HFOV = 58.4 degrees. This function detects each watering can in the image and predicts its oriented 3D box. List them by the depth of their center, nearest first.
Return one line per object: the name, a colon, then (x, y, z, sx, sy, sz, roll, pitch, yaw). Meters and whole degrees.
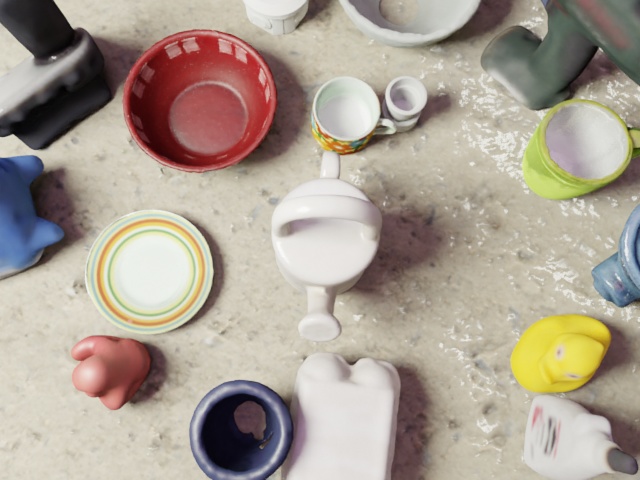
watering can: (0.007, 0.002, 0.530, 0.101, 0.194, 0.173, -18, 80, -5)

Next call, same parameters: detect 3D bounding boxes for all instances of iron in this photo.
iron: (-0.396, -0.009, 0.544, 0.258, 0.141, 0.118, -20, 80, -6)

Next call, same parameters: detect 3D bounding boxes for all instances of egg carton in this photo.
egg carton: (0.020, 0.188, 0.558, 0.107, 0.069, 0.150, 7, 79, -1)

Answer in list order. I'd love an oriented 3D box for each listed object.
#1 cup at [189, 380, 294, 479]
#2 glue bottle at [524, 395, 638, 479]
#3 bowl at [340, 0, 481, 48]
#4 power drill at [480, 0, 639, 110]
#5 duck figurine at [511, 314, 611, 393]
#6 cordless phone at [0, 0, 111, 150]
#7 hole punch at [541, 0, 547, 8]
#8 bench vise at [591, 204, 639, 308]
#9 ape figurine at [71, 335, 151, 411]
cup: (-0.068, 0.190, 0.542, 0.091, 0.095, 0.118, -8, 79, -3)
glue bottle: (0.233, 0.184, 0.514, 0.037, 0.173, 0.078, 10, 79, 0)
bowl: (0.096, -0.283, 0.648, 0.167, 0.075, 0.167, 0, 79, -2)
power drill: (0.240, -0.224, 0.574, 0.229, 0.208, 0.076, 43, 81, 6)
duck figurine: (0.251, 0.113, 0.573, 0.104, 0.086, 0.077, -27, 81, -7)
cordless phone: (-0.298, -0.179, 0.558, 0.148, 0.185, 0.094, -44, 83, -9)
hole punch: (0.310, -0.317, 0.654, 0.101, 0.091, 0.108, -19, 80, -5)
bench vise: (0.376, -0.025, 0.535, 0.121, 0.220, 0.207, 38, 80, 5)
ape figurine: (-0.207, 0.126, 0.550, 0.076, 0.092, 0.078, -15, 80, -5)
